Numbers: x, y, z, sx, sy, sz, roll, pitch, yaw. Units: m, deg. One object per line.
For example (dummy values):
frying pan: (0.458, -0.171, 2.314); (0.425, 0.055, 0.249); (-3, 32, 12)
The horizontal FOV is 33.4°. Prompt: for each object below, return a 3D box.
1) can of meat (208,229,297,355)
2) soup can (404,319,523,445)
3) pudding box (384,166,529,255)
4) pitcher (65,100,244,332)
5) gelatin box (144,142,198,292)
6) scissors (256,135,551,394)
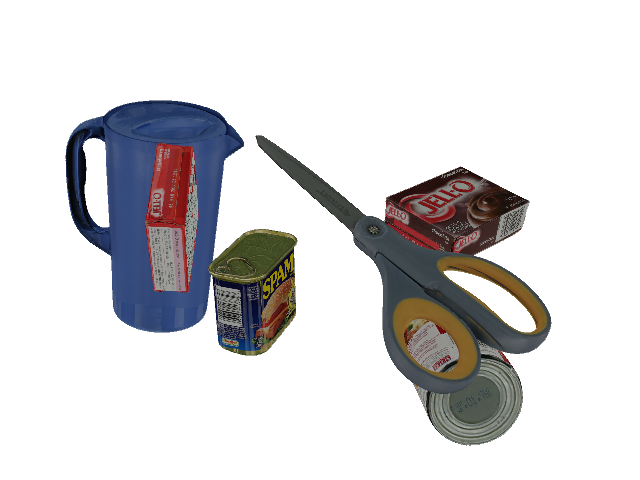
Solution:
can of meat: (-0.061, 0.049, 1.012); (0.057, 0.084, 0.102); (9, 28, 21)
soup can: (0.098, 0.091, 0.757); (0.068, 0.068, 0.102); (0, 18, -7)
pudding box: (0.131, -0.026, 1.031); (0.113, 0.039, 0.090); (-22, 41, -38)
pitcher: (-0.185, -0.026, 1.179); (0.149, 0.243, 0.144); (26, 31, 35)
gelatin box: (-0.109, -0.016, 0.782); (0.030, 0.073, 0.089); (3, -35, -1)
scissors: (0.024, 0.013, 0.572); (0.202, 0.016, 0.096); (28, 52, 16)
